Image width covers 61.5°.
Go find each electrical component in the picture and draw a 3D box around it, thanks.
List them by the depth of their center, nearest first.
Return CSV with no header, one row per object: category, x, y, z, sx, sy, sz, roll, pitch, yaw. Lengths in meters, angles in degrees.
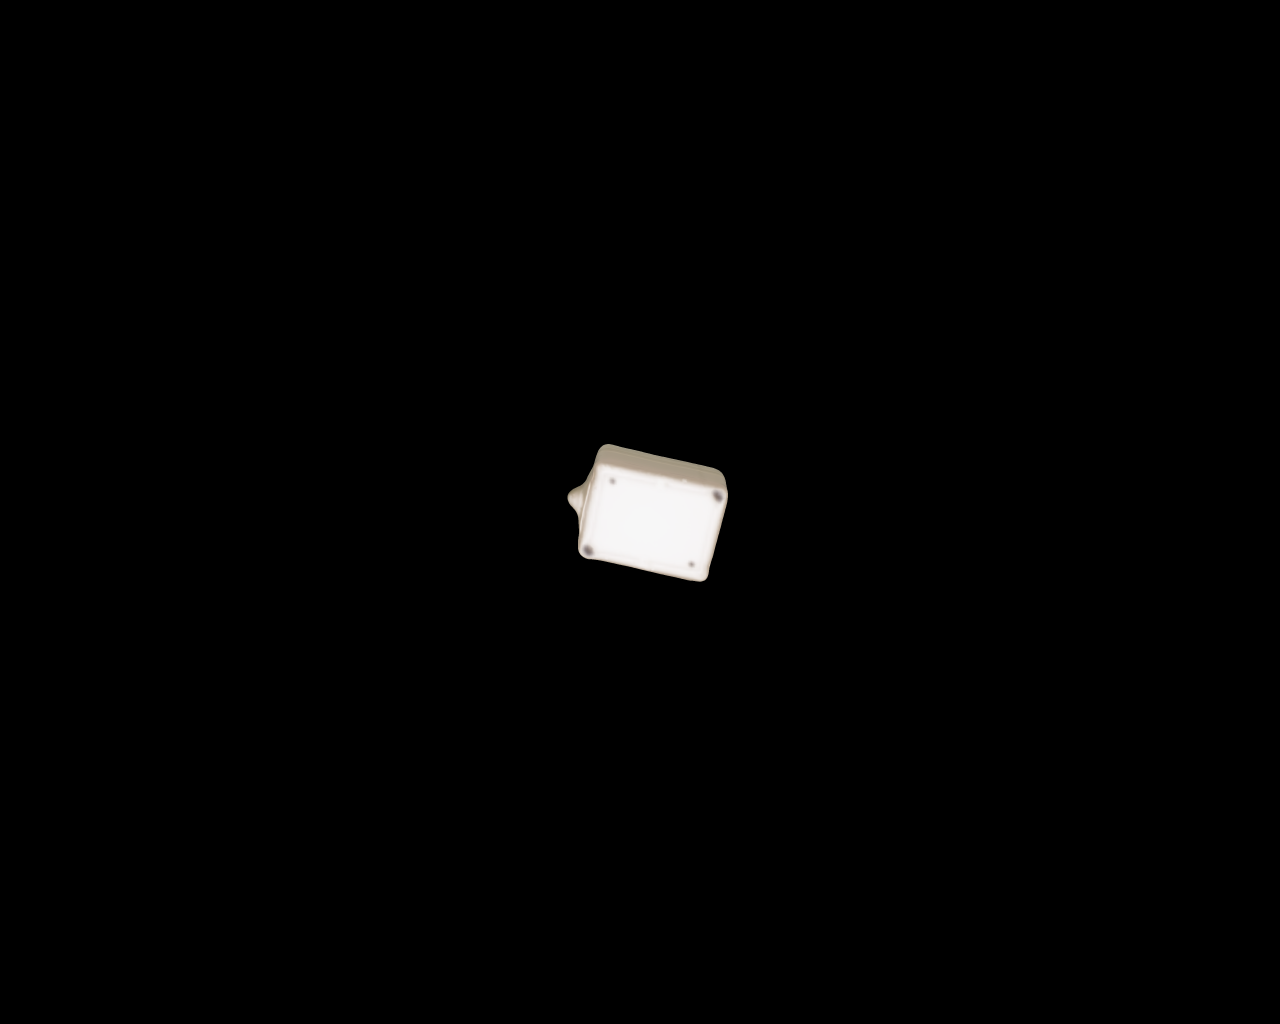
electrical component,0.001,-0.003,0.650,0.096,0.061,0.061,13,16,-4
